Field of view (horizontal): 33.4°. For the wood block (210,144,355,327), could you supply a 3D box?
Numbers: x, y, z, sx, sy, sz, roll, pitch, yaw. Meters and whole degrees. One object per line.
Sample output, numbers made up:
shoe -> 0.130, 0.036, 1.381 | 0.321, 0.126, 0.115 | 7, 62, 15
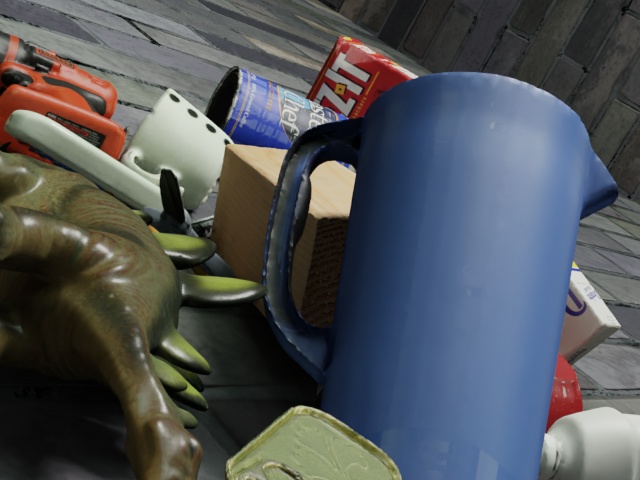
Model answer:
wood block -> -0.004, 0.001, 0.756 | 0.090, 0.091, 0.206 | 4, 15, -22

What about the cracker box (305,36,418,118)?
cracker box -> 0.077, -0.099, 1.161 | 0.214, 0.164, 0.072 | 34, 14, 16

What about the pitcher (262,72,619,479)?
pitcher -> 0.056, 0.041, 0.565 | 0.149, 0.242, 0.144 | -15, -39, 42

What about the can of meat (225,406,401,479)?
can of meat -> -0.019, 0.126, 0.435 | 0.057, 0.084, 0.102 | 32, 16, 11

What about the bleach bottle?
bleach bottle -> 0.238, 0.175, 0.735 | 0.250, 0.102, 0.068 | 15, 12, -23

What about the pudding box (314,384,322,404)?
pudding box -> 0.047, 0.095, 0.733 | 0.090, 0.039, 0.113 | 25, 13, -2

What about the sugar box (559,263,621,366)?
sugar box -> 0.178, 0.034, 0.957 | 0.048, 0.093, 0.176 | 10, 42, -53

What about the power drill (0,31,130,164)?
power drill -> -0.242, -0.122, 0.881 | 0.184, 0.057, 0.188 | 20, 18, -29

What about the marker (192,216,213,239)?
marker -> -0.094, -0.008, 0.851 | 0.020, 0.020, 0.121 | 32, 16, 11

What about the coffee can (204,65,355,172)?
coffee can -> -0.042, -0.100, 1.074 | 0.140, 0.103, 0.103 | 23, 17, -20

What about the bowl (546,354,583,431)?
bowl -> 0.148, 0.106, 0.843 | 0.162, 0.055, 0.162 | 26, 16, -9

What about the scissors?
scissors -> -0.080, 0.000, 0.695 | 0.096, 0.016, 0.202 | 41, -15, -9
